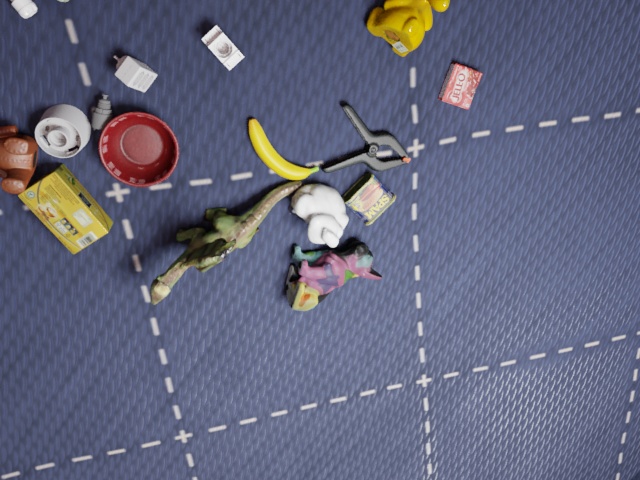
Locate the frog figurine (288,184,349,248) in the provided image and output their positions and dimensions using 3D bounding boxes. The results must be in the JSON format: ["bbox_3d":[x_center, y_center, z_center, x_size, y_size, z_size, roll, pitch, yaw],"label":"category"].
[{"bbox_3d":[0.004,-0.059,1.179,0.136,0.162,0.122,34,100,-22],"label":"frog figurine"}]

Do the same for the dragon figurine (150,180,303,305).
[{"bbox_3d":[-0.205,0.003,1.119,0.409,0.246,0.121,-34,110,5],"label":"dragon figurine"}]
